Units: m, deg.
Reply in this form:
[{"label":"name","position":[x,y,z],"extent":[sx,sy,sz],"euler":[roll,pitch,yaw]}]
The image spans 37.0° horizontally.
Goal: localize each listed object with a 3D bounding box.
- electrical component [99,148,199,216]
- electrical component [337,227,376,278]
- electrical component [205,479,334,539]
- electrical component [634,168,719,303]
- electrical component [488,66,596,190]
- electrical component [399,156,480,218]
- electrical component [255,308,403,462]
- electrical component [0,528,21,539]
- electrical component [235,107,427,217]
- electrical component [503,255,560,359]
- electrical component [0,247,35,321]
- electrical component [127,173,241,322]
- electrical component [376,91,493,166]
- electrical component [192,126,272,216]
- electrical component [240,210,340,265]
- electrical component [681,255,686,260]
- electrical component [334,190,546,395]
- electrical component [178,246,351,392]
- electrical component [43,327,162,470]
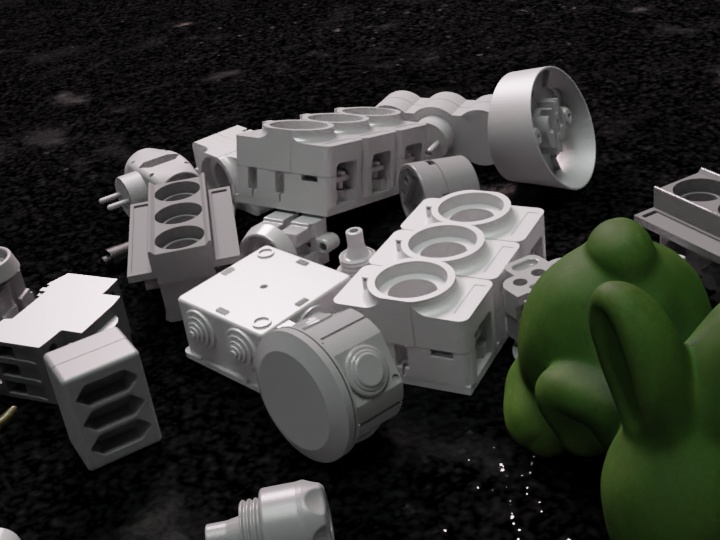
[{"label":"electrical component","position":[-0.185,-0.069,0.929],"extent":[0.079,0.043,0.077],"euler":[-24,32,-26]},{"label":"electrical component","position":[0.000,0.000,0.738],"extent":[0.035,0.061,0.035],"euler":[-7,29,4]},{"label":"electrical component","position":[-0.045,0.130,0.536],"extent":[0.062,0.043,0.043],"euler":[-11,29,-1]},{"label":"electrical component","position":[0.249,-0.014,0.696],"extent":[0.079,0.063,0.121],"euler":[-21,31,-22]},{"label":"electrical component","position":[0.148,-0.115,0.875],"extent":[0.064,0.099,0.099],"euler":[5,31,35]},{"label":"electrical component","position":[0.063,-0.061,0.840],"extent":[0.047,0.055,0.055],"euler":[-14,29,-17]},{"label":"electrical component","position":[-0.019,0.064,0.611],"extent":[0.051,0.080,0.080],"euler":[-25,33,-37]},{"label":"electrical component","position":[-0.185,0.161,0.502],"extent":[0.078,0.058,0.057],"euler":[-7,26,1]},{"label":"electrical component","position":[-0.020,-0.092,0.871],"extent":[0.089,0.061,0.150],"euler":[11,19,31]},{"label":"electrical component","position":[0.121,0.033,0.652],"extent":[0.058,0.057,0.078],"euler":[-21,31,-22]},{"label":"electrical component","position":[-0.268,0.017,0.785],"extent":[0.048,0.055,0.066],"euler":[-2,30,11]},{"label":"electrical component","position":[-0.129,-0.017,0.801],"extent":[0.079,0.063,0.121],"euler":[-11,29,-5]},{"label":"electrical component","position":[0.066,-0.119,0.945],"extent":[0.138,0.052,0.073],"euler":[7,32,26]},{"label":"electrical component","position":[-0.101,-0.086,0.930],"extent":[0.056,0.050,0.089],"euler":[-27,34,-32]},{"label":"electrical component","position":[-0.058,-0.017,0.801],"extent":[0.066,0.048,0.055],"euler":[10,26,30]},{"label":"electrical component","position":[0.173,0.010,0.693],"extent":[0.055,0.048,0.066],"euler":[-21,31,-36]},{"label":"electrical component","position":[0.057,0.008,0.709],"extent":[0.089,0.061,0.150],"euler":[8,33,26]},{"label":"electrical component","position":[-0.060,0.030,0.712],"extent":[0.100,0.048,0.100],"euler":[20,40,39]},{"label":"electrical component","position":[-0.162,0.069,0.652],"extent":[0.047,0.065,0.077],"euler":[-22,32,-24]}]
